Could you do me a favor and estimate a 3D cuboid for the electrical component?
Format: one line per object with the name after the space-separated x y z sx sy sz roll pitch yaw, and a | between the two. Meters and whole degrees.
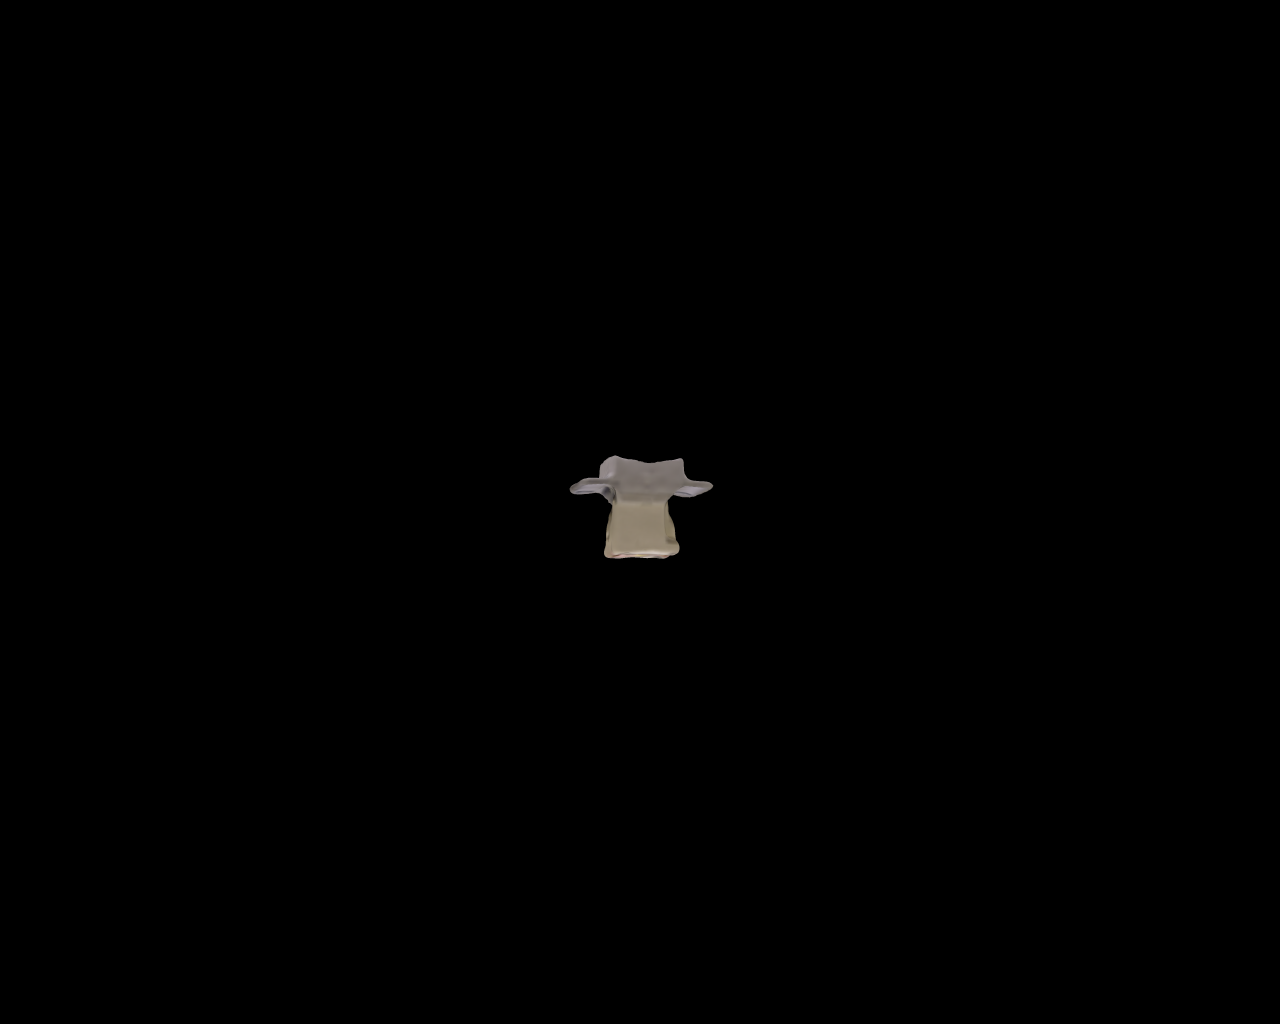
0.001 -0.003 0.650 0.081 0.063 0.042 2 -7 -14 | electrical component
